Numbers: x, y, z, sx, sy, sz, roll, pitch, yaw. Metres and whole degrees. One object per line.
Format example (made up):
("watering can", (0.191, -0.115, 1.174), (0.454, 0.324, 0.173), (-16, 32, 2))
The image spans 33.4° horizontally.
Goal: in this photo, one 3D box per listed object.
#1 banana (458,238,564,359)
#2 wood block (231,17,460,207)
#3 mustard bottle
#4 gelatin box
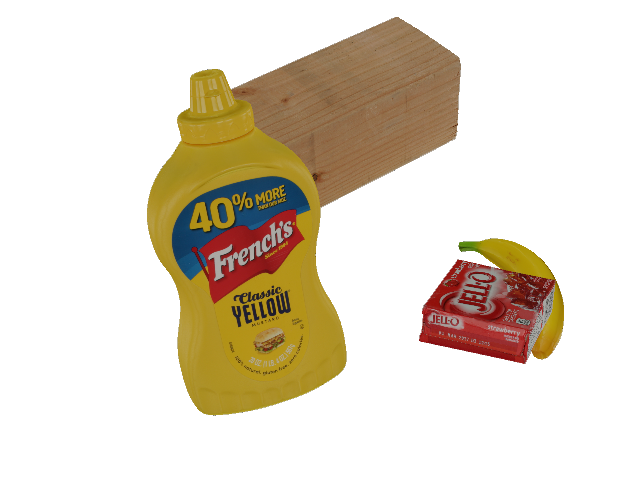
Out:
("banana", (0.216, 0.052, 1.129), (0.069, 0.037, 0.198), (-28, 38, 0))
("wood block", (0.012, -0.101, 0.911), (0.205, 0.091, 0.090), (-28, 49, -24))
("mustard bottle", (-0.045, -0.001, 0.598), (0.096, 0.191, 0.058), (-15, 23, -13))
("gelatin box", (0.116, 0.047, 0.732), (0.073, 0.030, 0.089), (12, 24, 20))
